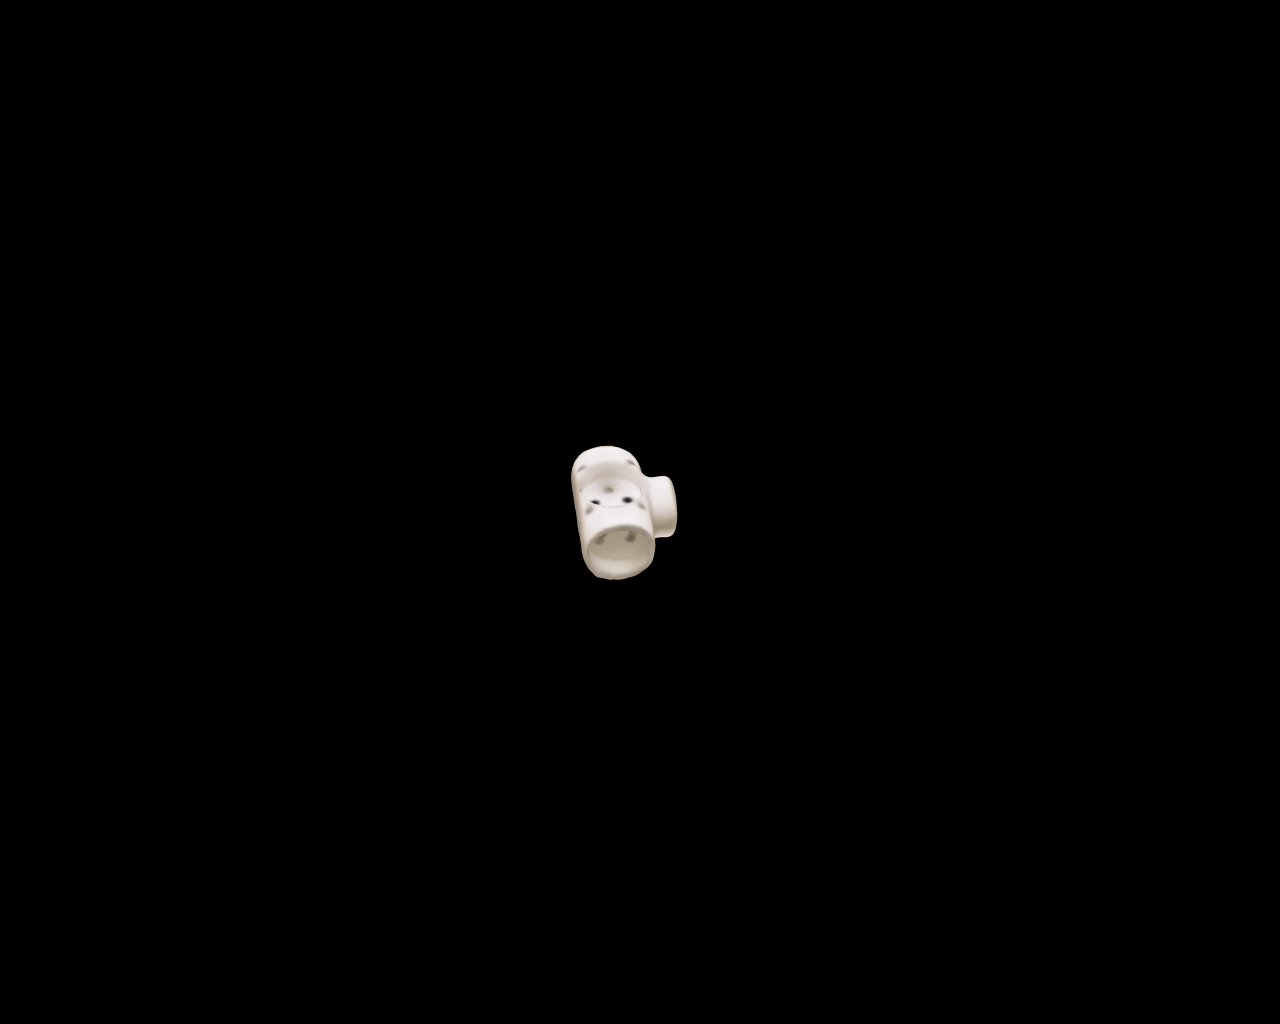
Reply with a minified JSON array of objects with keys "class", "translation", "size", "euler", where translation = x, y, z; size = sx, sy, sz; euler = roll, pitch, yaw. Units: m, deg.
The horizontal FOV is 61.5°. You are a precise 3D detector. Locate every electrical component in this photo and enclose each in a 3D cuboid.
[{"class":"electrical component","translation":[0.001,-0.003,0.650],"size":[0.079,0.044,0.077],"euler":[-5,40,-6]}]
